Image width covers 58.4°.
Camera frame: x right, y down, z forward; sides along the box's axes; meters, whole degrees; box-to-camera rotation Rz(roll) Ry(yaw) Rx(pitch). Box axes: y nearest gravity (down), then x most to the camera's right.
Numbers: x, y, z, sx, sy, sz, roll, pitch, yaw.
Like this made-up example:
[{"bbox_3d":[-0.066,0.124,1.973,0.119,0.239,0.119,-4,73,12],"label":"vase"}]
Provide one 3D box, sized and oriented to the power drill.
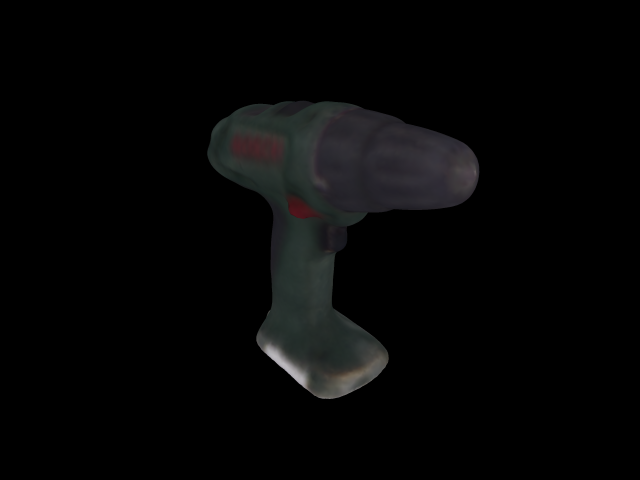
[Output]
[{"bbox_3d":[0.004,0.001,0.400,0.076,0.208,0.228,-24,38,-34],"label":"power drill"}]
